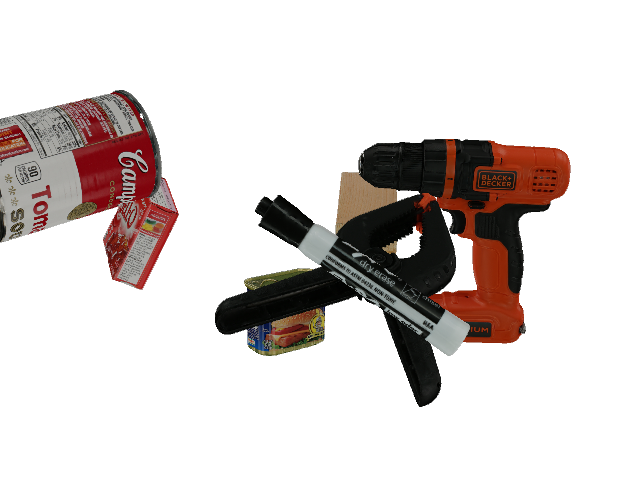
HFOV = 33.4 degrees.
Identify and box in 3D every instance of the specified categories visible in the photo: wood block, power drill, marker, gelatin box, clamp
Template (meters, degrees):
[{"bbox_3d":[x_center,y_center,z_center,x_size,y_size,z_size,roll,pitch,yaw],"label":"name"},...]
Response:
[{"bbox_3d":[0.071,-0.026,1.636,0.091,0.090,0.206,3,25,2],"label":"wood block"},{"bbox_3d":[0.123,-0.001,0.960,0.184,0.188,0.057,3,26,2],"label":"power drill"},{"bbox_3d":[0.019,0.016,0.529,0.121,0.020,0.020,34,1,1],"label":"marker"},{"bbox_3d":[-0.152,-0.012,0.891,0.030,0.073,0.089,22,15,-24],"label":"gelatin box"},{"bbox_3d":[0.048,0.033,0.772,0.165,0.036,0.209,24,42,25],"label":"clamp"}]

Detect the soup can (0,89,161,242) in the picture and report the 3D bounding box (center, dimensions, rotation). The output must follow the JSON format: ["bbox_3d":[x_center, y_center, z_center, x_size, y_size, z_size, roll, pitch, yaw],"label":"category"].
[{"bbox_3d":[-0.154,-0.044,0.625,0.102,0.068,0.069,-20,11,-31],"label":"soup can"}]

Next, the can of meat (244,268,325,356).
[{"bbox_3d":[-0.041,0.086,1.289,0.101,0.084,0.058,-10,18,-35],"label":"can of meat"}]
